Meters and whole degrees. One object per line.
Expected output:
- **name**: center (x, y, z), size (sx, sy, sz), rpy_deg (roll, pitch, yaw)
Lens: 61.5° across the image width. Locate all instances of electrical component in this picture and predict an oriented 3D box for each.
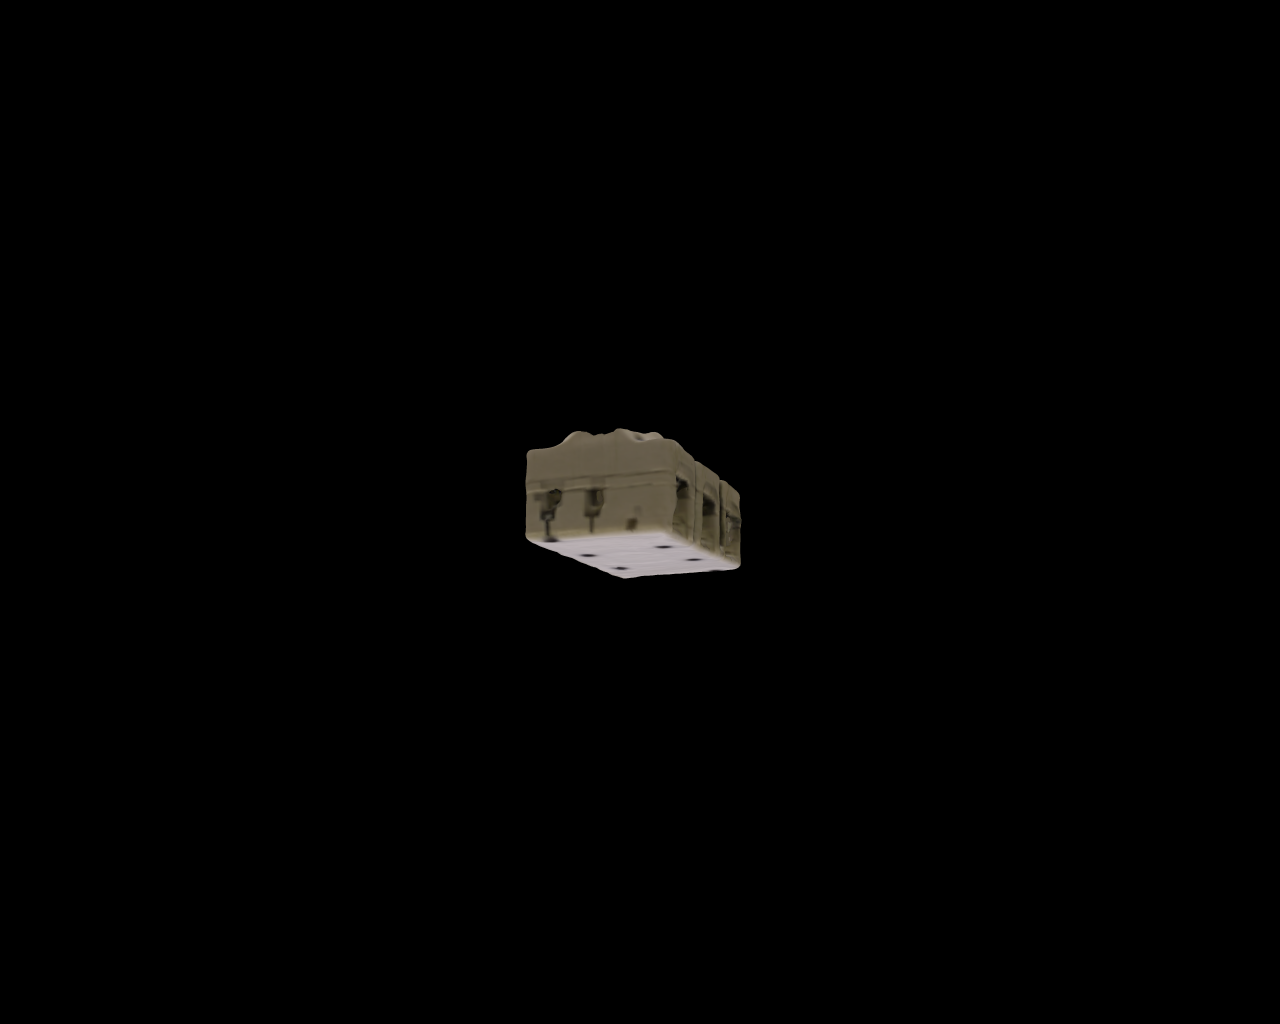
- **electrical component**: center (0.001, -0.003, 0.650), size (0.089, 0.062, 0.150), rpy_deg (-4, -12, 19)
